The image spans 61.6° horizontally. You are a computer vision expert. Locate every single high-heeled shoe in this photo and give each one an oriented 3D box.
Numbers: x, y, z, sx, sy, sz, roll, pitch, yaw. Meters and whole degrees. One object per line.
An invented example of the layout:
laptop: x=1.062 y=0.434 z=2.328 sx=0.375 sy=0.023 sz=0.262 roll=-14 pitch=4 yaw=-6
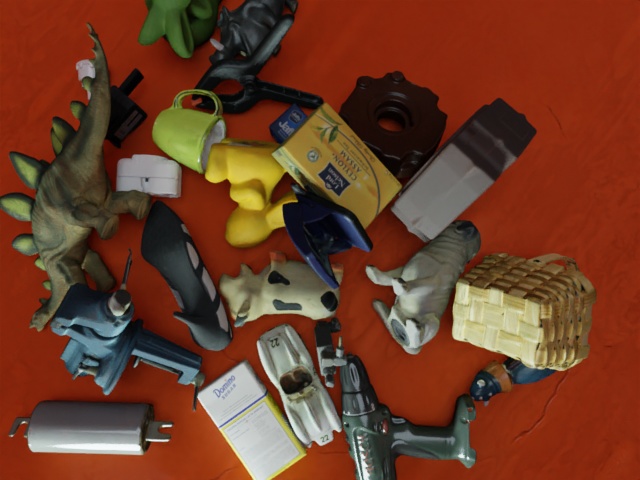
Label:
high-heeled shoe: x=-0.204 y=0.056 z=0.866 sx=0.086 sy=0.145 sz=0.249 roll=-26 pitch=60 yaw=15

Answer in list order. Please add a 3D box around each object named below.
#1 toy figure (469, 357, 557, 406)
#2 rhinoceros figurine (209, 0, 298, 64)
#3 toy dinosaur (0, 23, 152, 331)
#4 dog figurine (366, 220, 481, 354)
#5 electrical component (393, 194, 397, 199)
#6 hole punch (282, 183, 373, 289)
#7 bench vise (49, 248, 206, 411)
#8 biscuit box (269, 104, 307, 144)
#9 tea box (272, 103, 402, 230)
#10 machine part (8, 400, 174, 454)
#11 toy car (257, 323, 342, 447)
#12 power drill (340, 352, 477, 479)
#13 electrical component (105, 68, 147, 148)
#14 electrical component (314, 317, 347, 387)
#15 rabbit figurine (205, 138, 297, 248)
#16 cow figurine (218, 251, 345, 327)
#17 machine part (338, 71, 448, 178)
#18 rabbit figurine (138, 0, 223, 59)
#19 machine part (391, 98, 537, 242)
toy figure: x=0.310 y=0.218 z=0.873 sx=0.154 sy=0.058 sz=0.064 roll=-20 pitch=93 yaw=-3
rhinoceros figurine: x=-0.110 y=-0.355 z=0.874 sx=0.112 sy=0.073 sz=0.190 roll=30 pitch=86 yaw=-2
toy dinosaur: x=-0.365 y=-0.066 z=0.796 sx=0.199 sy=0.105 sz=0.471 roll=30 pitch=106 yaw=6
dog figurine: x=0.190 y=0.073 z=0.863 sx=0.190 sy=0.121 sz=0.172 roll=-25 pitch=123 yaw=-21
electrical component: x=0.088 y=-0.102 z=0.875 sx=0.021 sy=0.063 sz=0.094 roll=-40 pitch=89 yaw=-4
hole punch: x=-0.002 y=-0.002 z=0.777 sx=0.116 sy=0.142 sz=0.092 roll=31 pitch=79 yaw=38
bench vise: x=-0.272 y=0.155 z=0.798 sx=0.240 sy=0.129 sz=0.223 roll=28 pitch=121 yaw=-19
biscuit box: x=0.004 y=-0.124 z=0.874 sx=0.063 sy=0.059 sz=0.202 roll=-43 pitch=90 yaw=-4
tea box: x=0.025 y=-0.102 z=0.789 sx=0.169 sy=0.068 sz=0.098 roll=44 pitch=75 yaw=-15
machine part: x=-0.349 y=0.287 z=0.829 sx=0.243 sy=0.079 sz=0.079 roll=2 pitch=87 yaw=-1
toy car: x=-0.033 y=0.232 z=0.856 sx=0.073 sy=0.056 sz=0.201 roll=-26 pitch=88 yaw=-4
power drill: x=0.139 y=0.288 z=0.851 sx=0.207 sy=0.086 sz=0.232 roll=-3 pitch=89 yaw=-7
electrical component: x=-0.312 y=-0.211 z=0.858 sx=0.048 sy=0.075 sz=0.119 roll=40 pitch=83 yaw=1
electrical component: x=0.017 y=0.169 z=0.846 sx=0.045 sy=0.102 sz=0.078 roll=-10 pitch=113 yaw=-1
rabbit figurine: x=-0.100 y=-0.069 z=0.855 sx=0.162 sy=0.122 sz=0.173 roll=7 pitch=103 yaw=-8
cow figurine: x=-0.064 y=0.083 z=0.852 sx=0.195 sy=0.085 sz=0.127 roll=10 pitch=81 yaw=-3
machine part: x=0.113 y=-0.185 z=0.853 sx=0.179 sy=0.056 sz=0.179 roll=2 pitch=64 yaw=-5
rabbit figurine: x=-0.228 y=-0.364 z=0.820 sx=0.121 sy=0.170 sz=0.159 roll=15 pitch=86 yaw=-2
machine part: x=0.209 y=-0.104 z=0.798 sx=0.087 sy=0.201 sz=0.201 roll=43 pitch=41 yaw=6
